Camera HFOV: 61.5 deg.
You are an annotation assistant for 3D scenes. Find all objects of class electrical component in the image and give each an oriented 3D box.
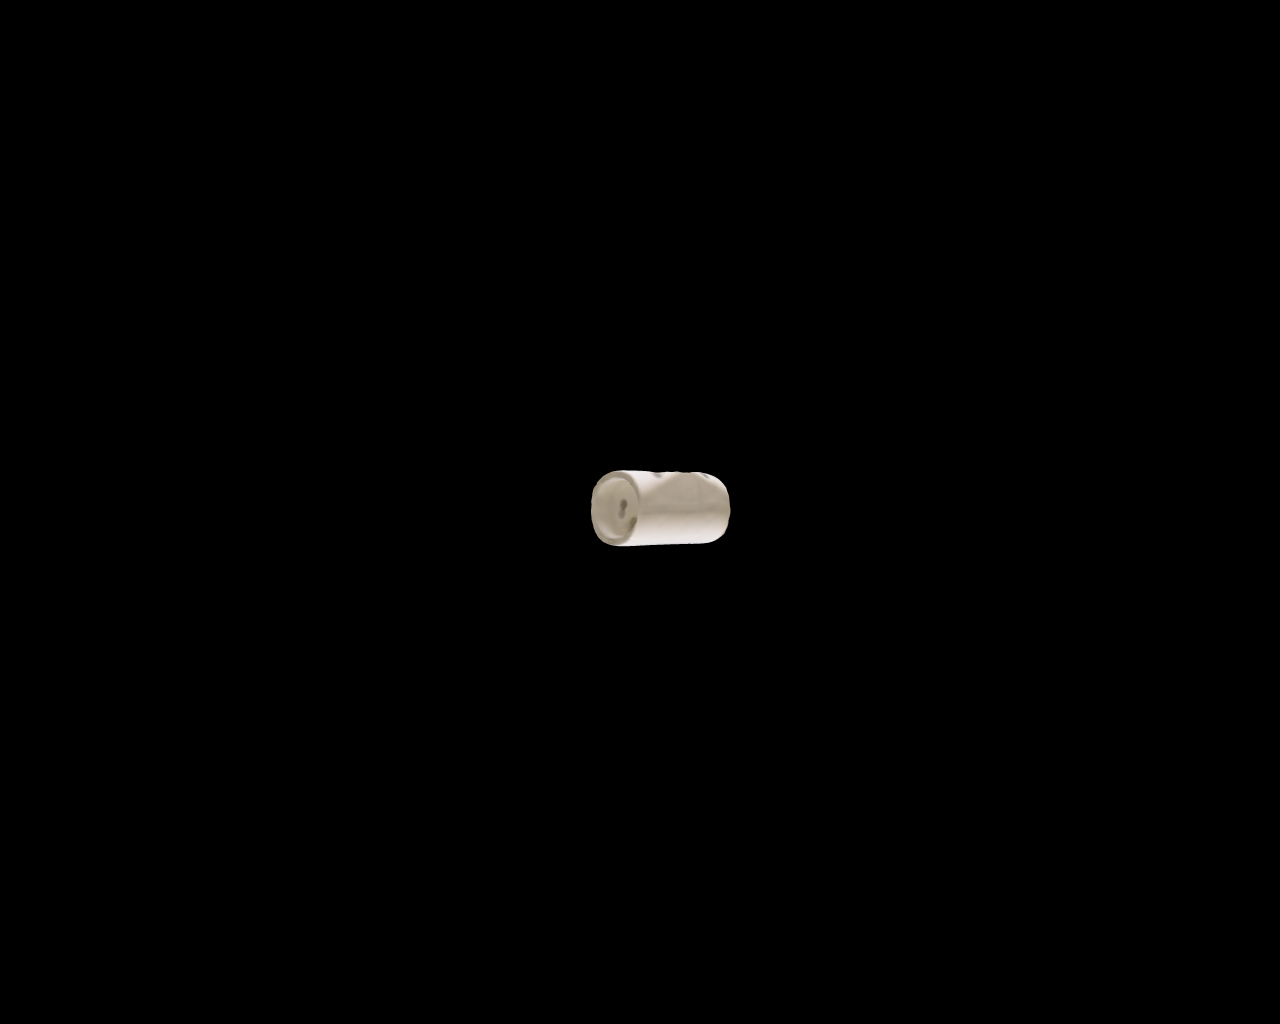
[{"bbox_3d":[0.001,-0.003,0.650,0.077,0.044,0.079,0,0,-44],"label":"electrical component"}]
